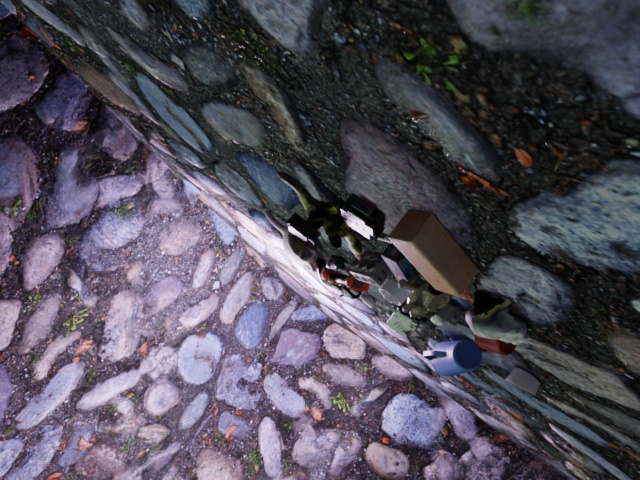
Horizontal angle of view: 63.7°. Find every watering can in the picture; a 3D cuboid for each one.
[{"bbox_3d":[-0.121,-0.003,2.216,0.348,0.105,0.222,52,163,1],"label":"watering can"}]

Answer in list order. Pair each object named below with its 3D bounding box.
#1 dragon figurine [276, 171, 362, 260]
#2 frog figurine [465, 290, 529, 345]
[{"bbox_3d":[0.005,-0.080,1.588,0.407,0.123,0.244,44,175,-15],"label":"dragon figurine"},{"bbox_3d":[0.451,0.220,1.308,0.137,0.125,0.157,-8,123,47],"label":"frog figurine"}]
